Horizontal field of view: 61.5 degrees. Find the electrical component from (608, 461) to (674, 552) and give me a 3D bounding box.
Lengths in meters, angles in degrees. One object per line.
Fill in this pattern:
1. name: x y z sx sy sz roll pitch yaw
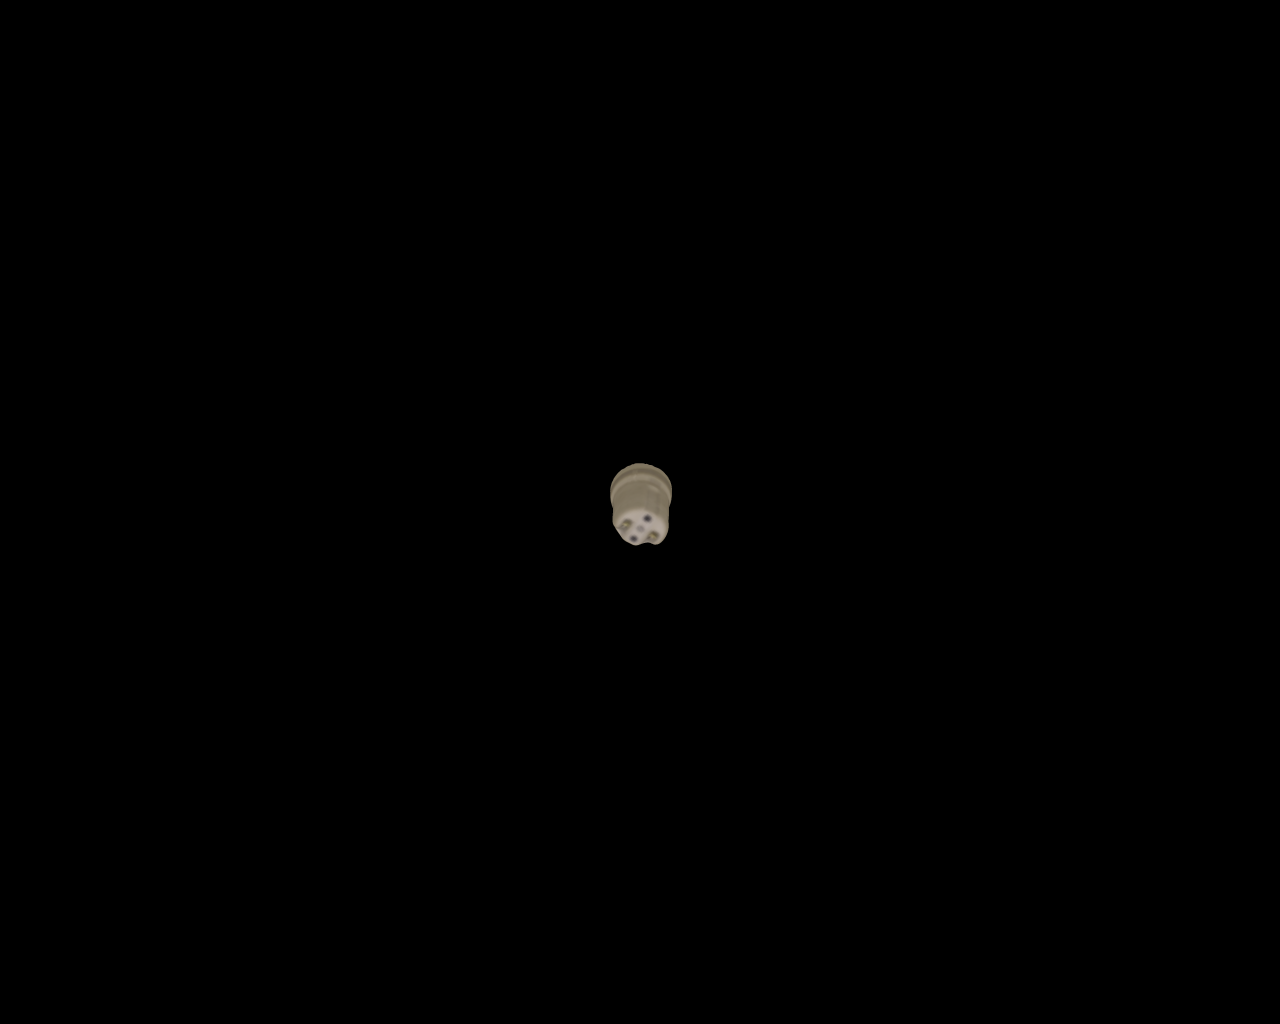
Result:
1. electrical component: 0.001 -0.003 0.650 0.040 0.040 0.046 0 34 0
